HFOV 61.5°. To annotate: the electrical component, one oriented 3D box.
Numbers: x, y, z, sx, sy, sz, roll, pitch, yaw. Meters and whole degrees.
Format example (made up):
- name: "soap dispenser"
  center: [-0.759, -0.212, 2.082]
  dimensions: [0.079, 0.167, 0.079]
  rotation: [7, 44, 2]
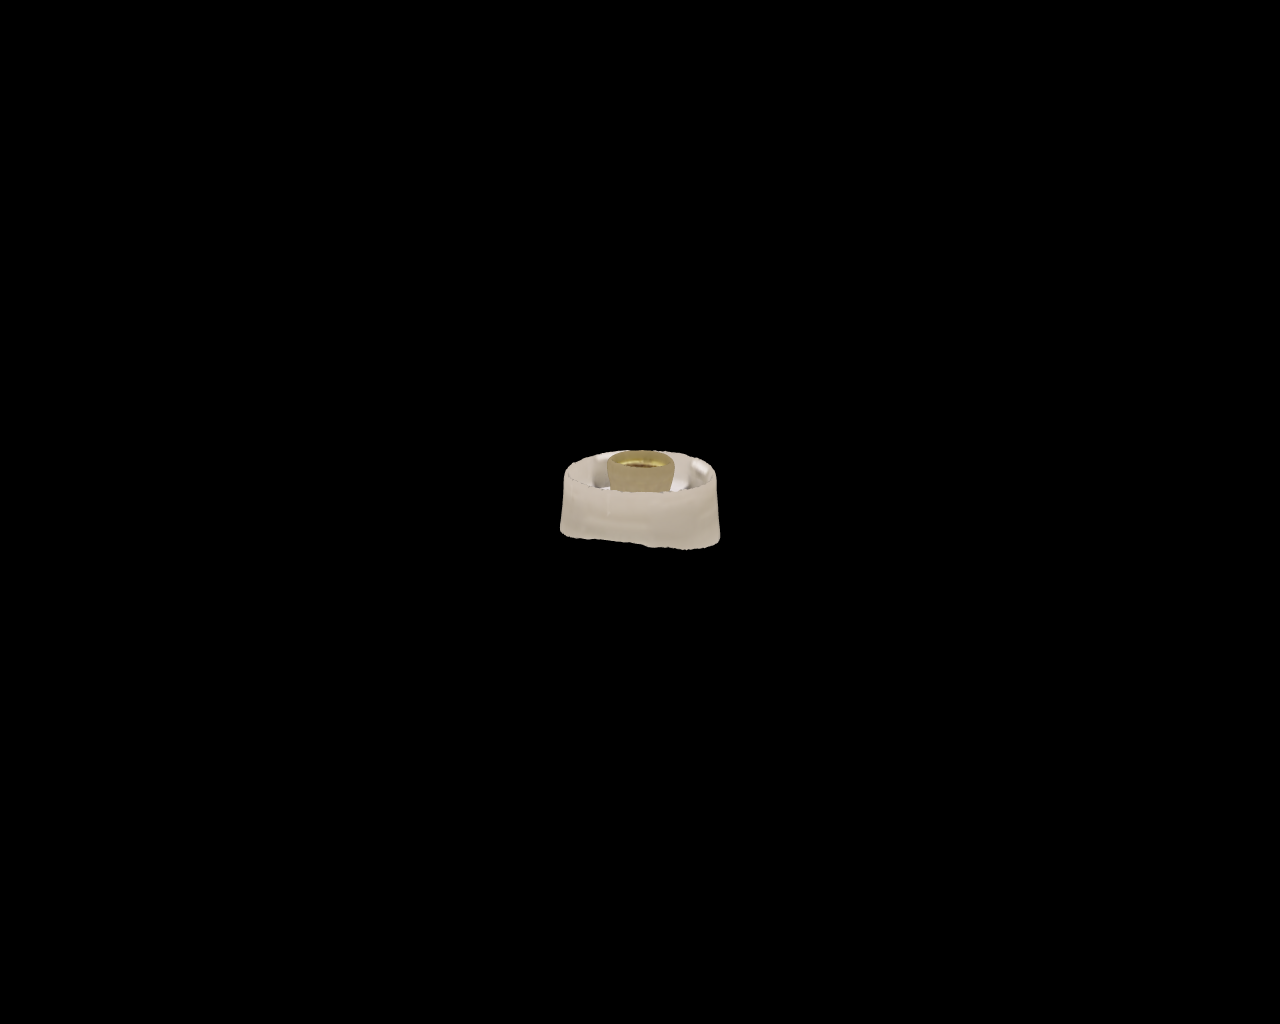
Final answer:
- name: "electrical component"
  center: [0.001, -0.003, 0.650]
  dimensions: [0.099, 0.064, 0.099]
  rotation: [0, 19, 0]
